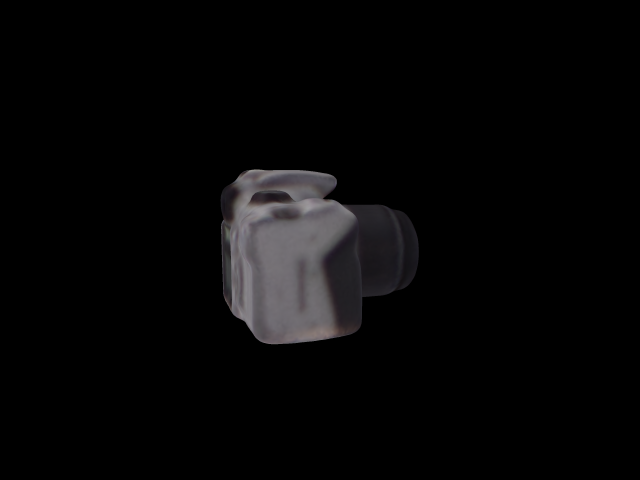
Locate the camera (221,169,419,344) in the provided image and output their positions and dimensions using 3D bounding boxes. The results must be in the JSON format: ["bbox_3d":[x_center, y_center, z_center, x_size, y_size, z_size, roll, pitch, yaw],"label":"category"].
[{"bbox_3d":[0.004,0.001,0.400,0.137,0.101,0.143,-2,7,-18],"label":"camera"}]
